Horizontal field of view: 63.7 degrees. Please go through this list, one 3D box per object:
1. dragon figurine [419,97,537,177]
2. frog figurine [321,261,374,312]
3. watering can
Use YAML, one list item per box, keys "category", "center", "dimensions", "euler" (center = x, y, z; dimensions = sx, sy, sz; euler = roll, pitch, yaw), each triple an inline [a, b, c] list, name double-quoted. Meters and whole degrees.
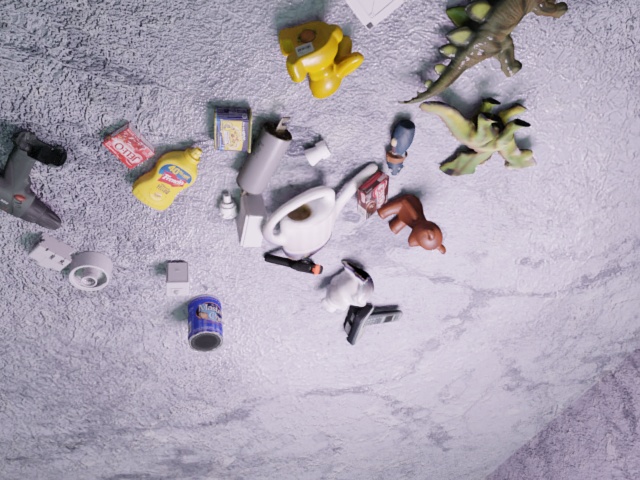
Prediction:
- category: "dragon figurine"
  center: [0.395, -0.245, 1.327]
  dimensions: [0.410, 0.125, 0.237]
  euler: [4, -42, -17]
- category: "frog figurine"
  center: [0.085, 0.160, 1.571]
  dimensions: [0.139, 0.158, 0.122]
  euler: [36, 14, 29]
- category: "watering can"
  center: [0.004, -0.068, 1.359]
  dimensions: [0.350, 0.105, 0.219]
  euler: [-27, -29, -20]
